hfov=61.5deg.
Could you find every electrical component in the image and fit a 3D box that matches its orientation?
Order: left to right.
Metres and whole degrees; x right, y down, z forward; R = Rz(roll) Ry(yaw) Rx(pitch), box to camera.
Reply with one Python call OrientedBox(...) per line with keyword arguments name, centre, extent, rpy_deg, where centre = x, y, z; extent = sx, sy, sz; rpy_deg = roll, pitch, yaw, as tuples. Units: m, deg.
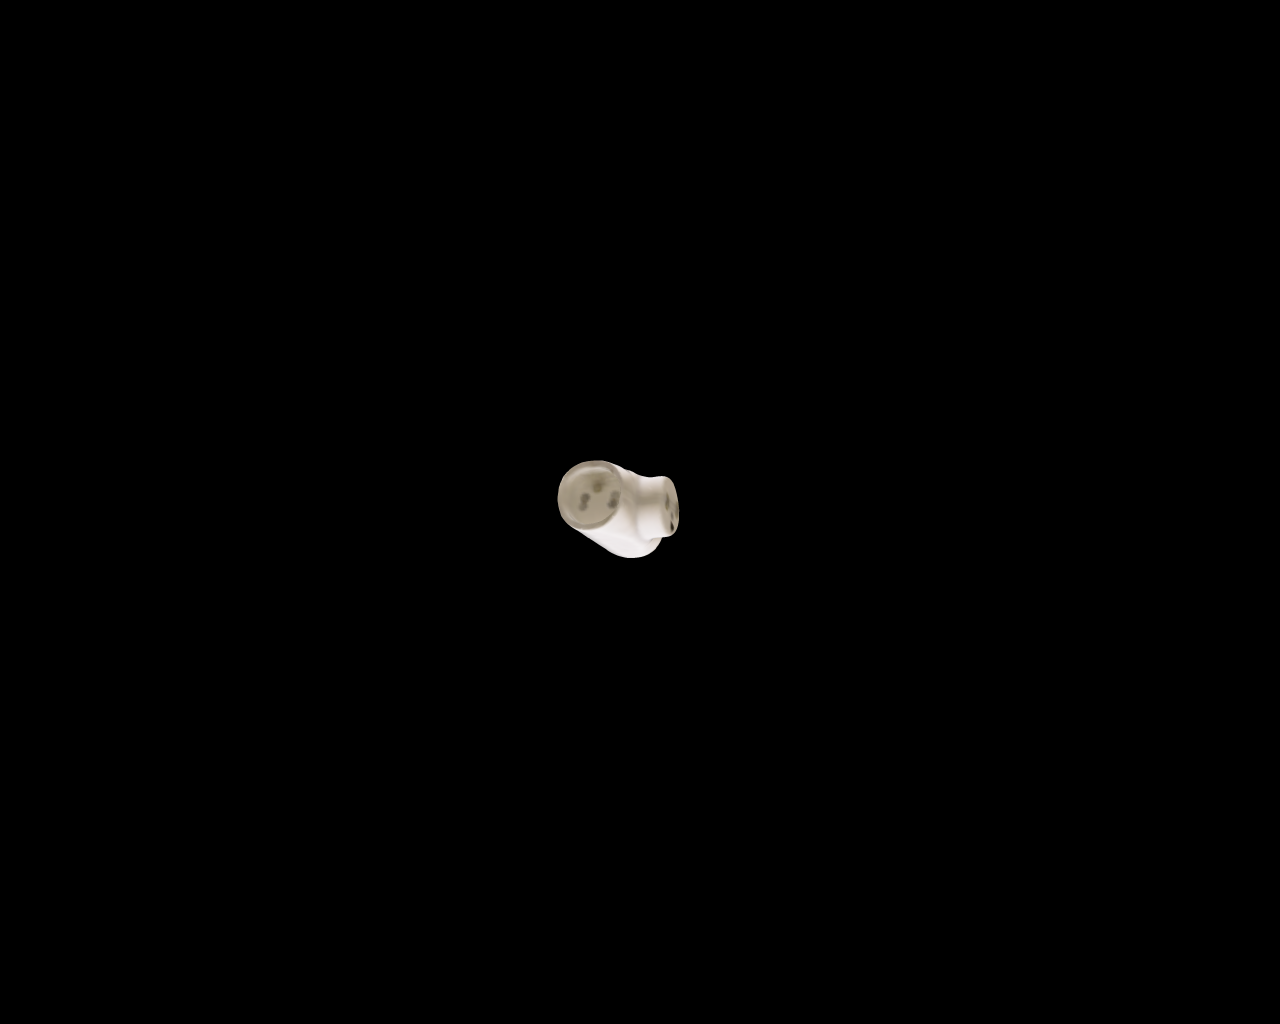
OrientedBox(name="electrical component", centre=(0.001, -0.003, 0.650), extent=(0.079, 0.044, 0.077), rpy_deg=(-6, -17, 19))
